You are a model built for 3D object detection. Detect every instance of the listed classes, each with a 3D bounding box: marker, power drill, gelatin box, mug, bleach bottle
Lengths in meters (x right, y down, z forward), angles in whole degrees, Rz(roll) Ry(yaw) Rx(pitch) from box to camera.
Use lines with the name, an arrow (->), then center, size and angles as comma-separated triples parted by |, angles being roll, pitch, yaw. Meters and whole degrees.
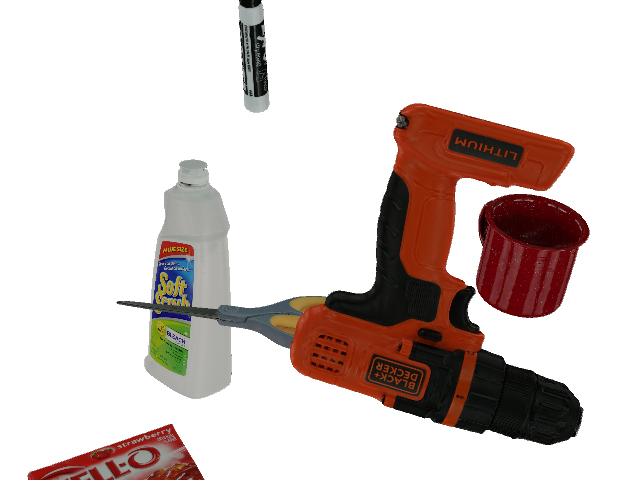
marker -> -0.048, -0.143, 0.759 | 0.020, 0.020, 0.121 | 0, -43, 1
power drill -> 0.090, 0.021, 0.647 | 0.184, 0.188, 0.057 | 16, 8, 1
gelatin box -> -0.111, 0.144, 0.595 | 0.089, 0.030, 0.073 | -16, 28, -20
mug -> 0.181, 0.010, 0.975 | 0.093, 0.081, 0.117 | -13, 38, -28
bleach bottle -> -0.138, 0.036, 1.115 | 0.067, 0.251, 0.103 | -20, 33, -40

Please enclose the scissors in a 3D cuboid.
scissors -> -0.060, 0.057, 0.890 | 0.202, 0.016, 0.096 | 12, 22, 23
